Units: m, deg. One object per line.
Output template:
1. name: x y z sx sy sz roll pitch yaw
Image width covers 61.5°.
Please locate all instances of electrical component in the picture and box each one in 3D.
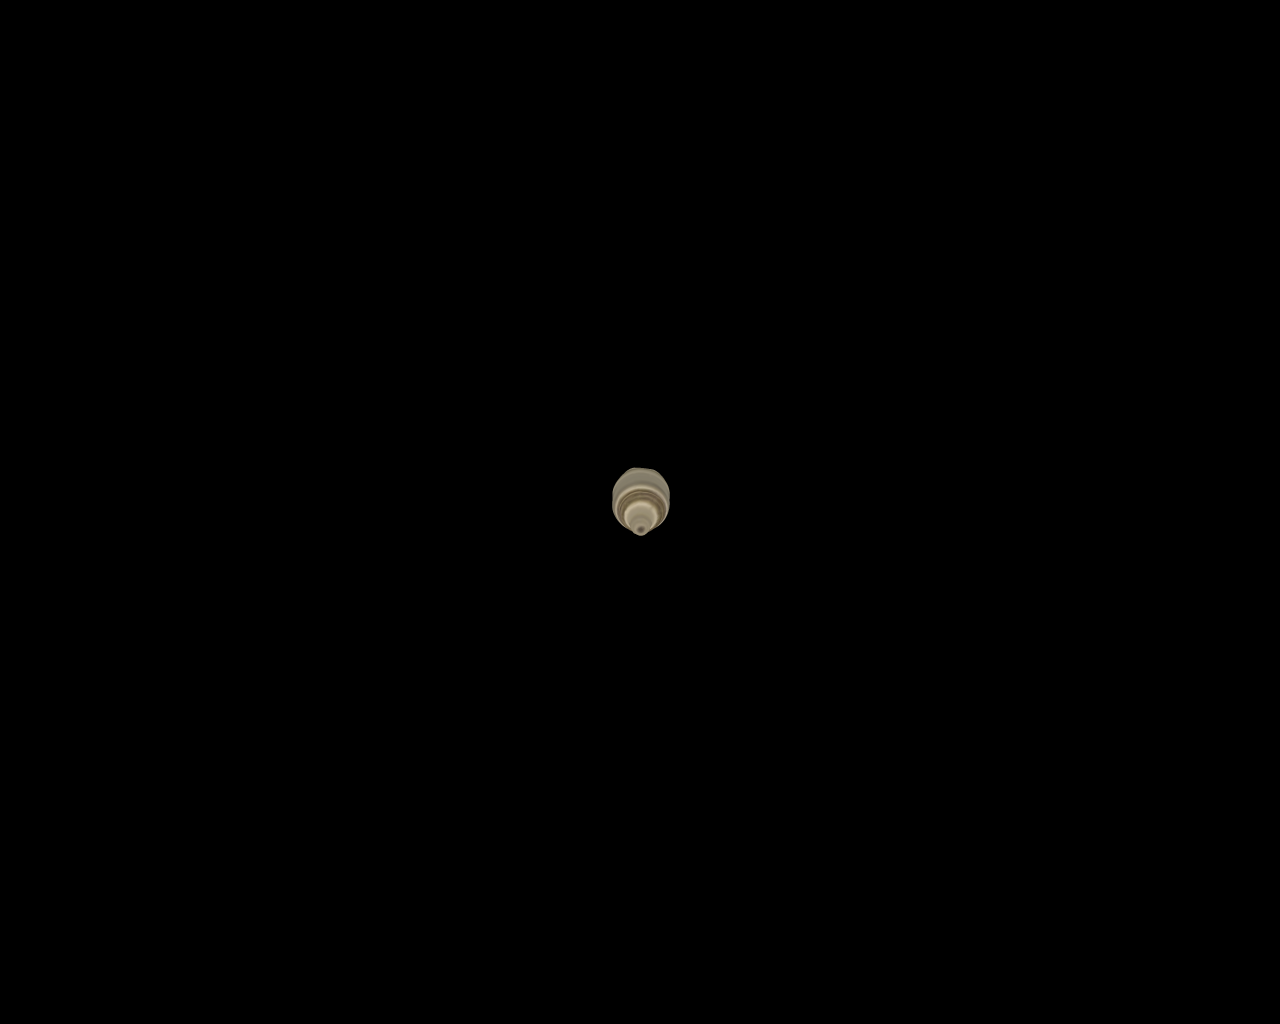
1. electrical component: 0.001 -0.003 0.650 0.035 0.035 0.061 0 25 0
